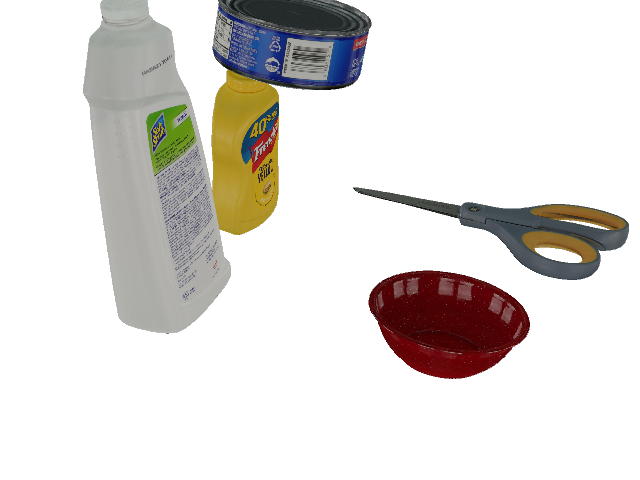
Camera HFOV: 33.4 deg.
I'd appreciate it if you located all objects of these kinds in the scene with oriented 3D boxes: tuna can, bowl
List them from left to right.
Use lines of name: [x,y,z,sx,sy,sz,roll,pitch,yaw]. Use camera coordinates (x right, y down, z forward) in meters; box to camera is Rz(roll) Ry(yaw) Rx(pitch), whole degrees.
tuna can: [-0.017,-0.113,0.594,0.086,0.034,0.086,9,25,-4]
bowl: [0.126,0.091,1.075,0.162,0.055,0.162,5,27,-3]

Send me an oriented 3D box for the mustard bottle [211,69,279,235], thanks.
mustard bottle: [-0.077,-0.107,1.102,0.058,0.192,0.096,19,39,21]

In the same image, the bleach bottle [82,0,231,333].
bleach bottle: [-0.119,-0.061,0.765,0.068,0.251,0.102,9,34,19]

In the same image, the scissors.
scissors: [0.114,-0.008,0.753,0.202,0.016,0.096,5,30,12]
